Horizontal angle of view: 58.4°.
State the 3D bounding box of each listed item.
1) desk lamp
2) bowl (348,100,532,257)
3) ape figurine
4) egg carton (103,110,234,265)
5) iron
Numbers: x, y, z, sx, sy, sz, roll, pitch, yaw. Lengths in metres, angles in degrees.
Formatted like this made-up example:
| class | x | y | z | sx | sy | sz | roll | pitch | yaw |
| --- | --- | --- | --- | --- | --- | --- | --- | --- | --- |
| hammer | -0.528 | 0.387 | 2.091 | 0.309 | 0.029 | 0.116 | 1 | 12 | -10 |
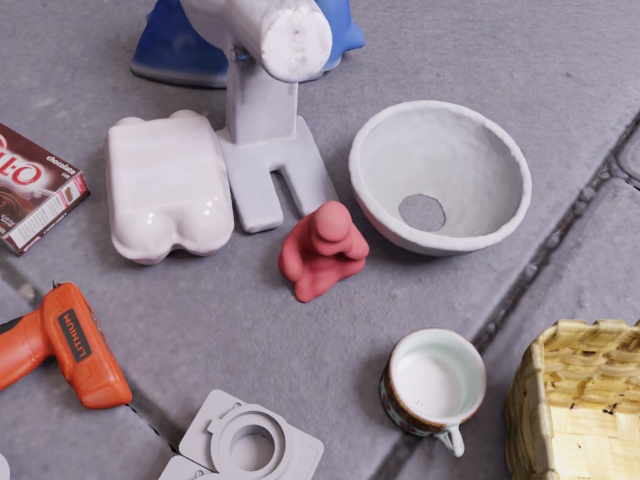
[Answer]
| class | x | y | z | sx | sy | sz | roll | pitch | yaw |
| --- | --- | --- | --- | --- | --- | --- | --- | --- | --- |
| desk lamp | -0.046 | -0.151 | 0.504 | 0.118 | 0.213 | 0.203 | -16 | 61 | -15 |
| bowl | 0.105 | -0.047 | 0.538 | 0.167 | 0.075 | 0.167 | 3 | 58 | -4 |
| ape figurine | 0.004 | 0.002 | 0.487 | 0.078 | 0.092 | 0.076 | 6 | 58 | -2 |
| egg carton | -0.136 | -0.050 | 0.517 | 0.107 | 0.069 | 0.150 | -11 | 60 | -12 |
| iron | -0.080 | -0.248 | 0.603 | 0.258 | 0.141 | 0.118 | -14 | 61 | -14 |
